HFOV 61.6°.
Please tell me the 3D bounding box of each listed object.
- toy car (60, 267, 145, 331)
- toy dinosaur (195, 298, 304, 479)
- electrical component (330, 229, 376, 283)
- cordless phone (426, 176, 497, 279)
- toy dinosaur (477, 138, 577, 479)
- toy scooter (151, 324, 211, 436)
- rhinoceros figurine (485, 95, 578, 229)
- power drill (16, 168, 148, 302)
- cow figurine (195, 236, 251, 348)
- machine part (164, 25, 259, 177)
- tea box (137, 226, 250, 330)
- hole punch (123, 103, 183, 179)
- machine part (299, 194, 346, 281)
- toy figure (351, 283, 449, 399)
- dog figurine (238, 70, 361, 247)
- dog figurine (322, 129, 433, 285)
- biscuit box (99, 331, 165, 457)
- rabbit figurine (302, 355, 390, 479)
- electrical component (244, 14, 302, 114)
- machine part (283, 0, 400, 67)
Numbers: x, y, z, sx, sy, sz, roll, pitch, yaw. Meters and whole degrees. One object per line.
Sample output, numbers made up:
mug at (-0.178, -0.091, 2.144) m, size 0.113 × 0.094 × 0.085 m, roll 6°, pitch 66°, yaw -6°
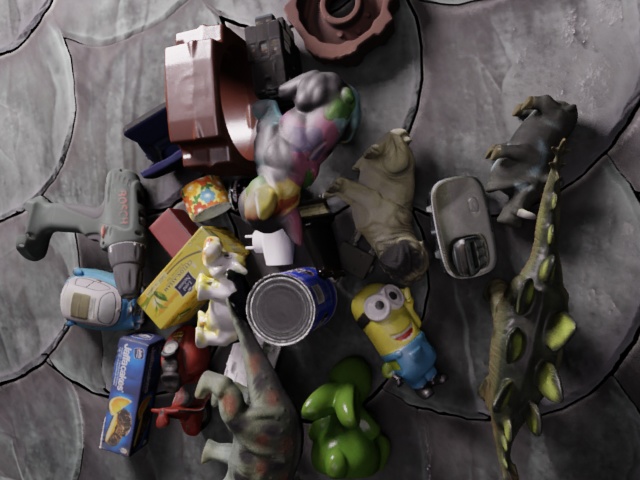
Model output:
toy car at (-0.386, 0.109, 0.923) m, size 0.162 × 0.103 × 0.109 m, roll 12°, pitch 95°, yaw 16°
toy dinosaur at (-0.086, 0.295, 0.779) m, size 0.192 × 0.131 × 0.404 m, roll 12°, pitch 110°, yaw 6°
electrical component at (0.055, 0.033, 0.848) m, size 0.063 × 0.021 × 0.094 m, roll 29°, pitch 93°, yaw 12°
cordless phone at (0.188, -0.017, 0.732) m, size 0.089 × 0.184 × 0.146 m, roll -11°, pitch 89°, yaw 18°
toy dinosaur at (0.276, 0.112, 0.704) m, size 0.105 × 0.198 × 0.470 m, roll 4°, pitch 93°, yaw 11°
toy scooter at (-0.225, 0.232, 0.866) m, size 0.075 × 0.135 × 0.183 m, roll -6°, pitch 88°, yaw 16°
rhinoceros figurine at (0.296, -0.111, 0.765) m, size 0.112 × 0.073 × 0.190 m, roll 24°, pitch 94°, yaw 2°
power drill at (-0.389, -0.007, 0.895) m, size 0.207 × 0.086 × 0.232 m, roll -5°, pitch 69°, yaw 10°
cow figurine at (-0.135, 0.077, 0.796) m, size 0.098 × 0.068 × 0.167 m, roll 4°, pitch 111°, yaw -11°
machine part at (-0.147, -0.198, 0.805) m, size 0.087 × 0.201 × 0.201 m, roll -2°, pitch 91°, yaw 17°
tea box at (-0.204, 0.059, 0.877) m, size 0.068 × 0.098 × 0.169 m, roll 44°, pitch 102°, yaw 10°
hole punch at (-0.236, -0.151, 0.872) m, size 0.142 × 0.115 × 0.092 m, roll -30°, pitch 77°, yaw 11°
machine part at (-0.002, -0.002, 0.822) m, size 0.084 × 0.039 × 0.139 m, roll -13°, pitch 71°, yaw -27°
toy figure at (0.113, 0.148, 0.805) m, size 0.089 × 0.082 × 0.180 m, roll -32°, pitch 90°, yaw 43°
dog figurine at (-0.030, -0.105, 0.731) m, size 0.192 × 0.108 × 0.219 m, roll -22°, pitch 49°, yaw 31°
dog figurine at (0.119, -0.049, 0.797) m, size 0.172 × 0.121 × 0.190 m, roll -44°, pitch 91°, yaw 7°
biscuit box at (-0.323, 0.262, 0.928) m, size 0.059 × 0.063 × 0.202 m, roll 11°, pitch 94°, yaw 13°
rabbit figurine at (0.031, 0.258, 0.806) m, size 0.121 × 0.159 × 0.170 m, roll -1°, pitch 75°, yaw 24°
electrical component at (-0.068, -0.273, 0.829) m, size 0.058 × 0.115 × 0.134 m, roll -8°, pitch 83°, yaw 11°
machine part at (0.035, -0.360, 0.833) m, size 0.180 × 0.056 × 0.179 m, roll 0°, pitch 89°, yaw 14°
